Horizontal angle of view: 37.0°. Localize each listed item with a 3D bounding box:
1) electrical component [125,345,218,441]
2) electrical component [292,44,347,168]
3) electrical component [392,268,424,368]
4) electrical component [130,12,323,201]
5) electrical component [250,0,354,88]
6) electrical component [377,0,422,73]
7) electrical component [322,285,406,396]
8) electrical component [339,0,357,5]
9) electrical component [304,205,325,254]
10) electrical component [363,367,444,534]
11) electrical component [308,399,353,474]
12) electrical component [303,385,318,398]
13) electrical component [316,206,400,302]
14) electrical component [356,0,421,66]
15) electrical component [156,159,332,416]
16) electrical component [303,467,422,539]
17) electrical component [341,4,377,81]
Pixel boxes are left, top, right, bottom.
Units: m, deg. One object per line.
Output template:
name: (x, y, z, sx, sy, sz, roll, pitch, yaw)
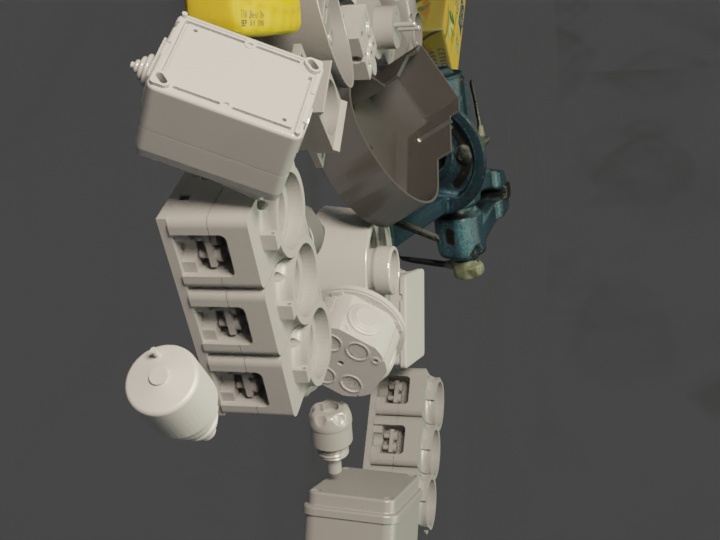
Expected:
electrical component: (-0.095, 0.071, 0.575, 0.078, 0.040, 0.040, 68, 27, -57)
electrical component: (-0.046, -0.106, 0.711, 0.081, 0.064, 0.042, 67, 26, -58)
electrical component: (0.030, 0.045, 1.043, 0.100, 0.048, 0.099, -15, 105, -75)
electrical component: (-0.076, -0.085, 0.567, 0.061, 0.096, 0.061, 116, -10, -49)
electrical component: (-0.038, -0.174, 0.740, 0.099, 0.064, 0.099, 0, 90, -75)
electrical component: (0.032, -0.225, 1.047, 0.079, 0.044, 0.077, -63, 150, -60)
electrical component: (-0.008, 0.055, 0.838, 0.051, 0.080, 0.080, -66, 153, -45)
electrical component: (-0.022, -0.236, 0.817, 0.081, 0.042, 0.063, 2, 100, -80)
electrical component: (-0.051, -0.020, 0.735, 0.062, 0.043, 0.043, -45, 134, -67)
electrical component: (0.046, 0.182, 1.081, 0.089, 0.062, 0.150, 61, 33, -63)
electrical component: (-0.023, 0.137, 0.871, 0.035, 0.035, 0.061, -61, 151, -61)
electrical component: (-0.049, 0.059, 0.764, 0.035, 0.035, 0.061, -58, 143, -64)
electrical component: (0.000, 0.000, 0.900, 0.108, 0.060, 0.108, 1, 90, -76)
electrical component: (0.014, -0.206, 0.919, 0.138, 0.074, 0.052, -12, 102, -75)
electrical component: (-0.062, 0.006, 0.656, 0.089, 0.062, 0.150, -71, 157, -51)
electrical component: (0.004, 0.204, 0.888, 0.113, 0.078, 0.057, -2, 95, -76)
electrical component: (-0.021, -0.173, 0.822, 0.066, 0.055, 0.048, 70, 25, -53)
